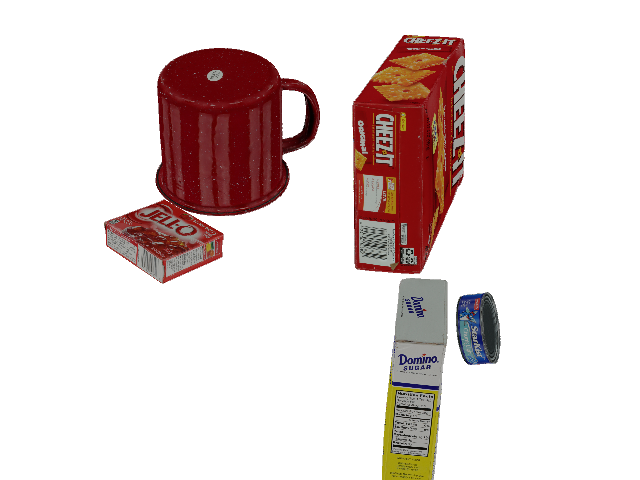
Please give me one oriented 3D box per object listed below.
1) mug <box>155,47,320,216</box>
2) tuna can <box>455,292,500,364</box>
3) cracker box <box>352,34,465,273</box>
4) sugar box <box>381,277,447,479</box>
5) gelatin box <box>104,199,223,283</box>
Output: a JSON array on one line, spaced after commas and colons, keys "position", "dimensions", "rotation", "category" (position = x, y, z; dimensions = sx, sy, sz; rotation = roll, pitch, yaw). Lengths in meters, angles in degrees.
[{"position": [-0.055, -0.078, 0.719], "dimensions": [0.117, 0.081, 0.093], "rotation": [-11, 39, -16], "category": "mug"}, {"position": [0.189, 0.106, 1.279], "dimensions": [0.034, 0.086, 0.086], "rotation": [-7, -3, 21], "category": "tuna can"}, {"position": [0.089, -0.088, 1.017], "dimensions": [0.072, 0.164, 0.213], "rotation": [6, 27, 16], "category": "cracker box"}, {"position": [0.077, 0.128, 0.880], "dimensions": [0.048, 0.176, 0.093], "rotation": [3, 30, 6], "category": "sugar box"}, {"position": [-0.146, -0.002, 0.996], "dimensions": [0.089, 0.030, 0.073], "rotation": [30, 38, 35], "category": "gelatin box"}]
